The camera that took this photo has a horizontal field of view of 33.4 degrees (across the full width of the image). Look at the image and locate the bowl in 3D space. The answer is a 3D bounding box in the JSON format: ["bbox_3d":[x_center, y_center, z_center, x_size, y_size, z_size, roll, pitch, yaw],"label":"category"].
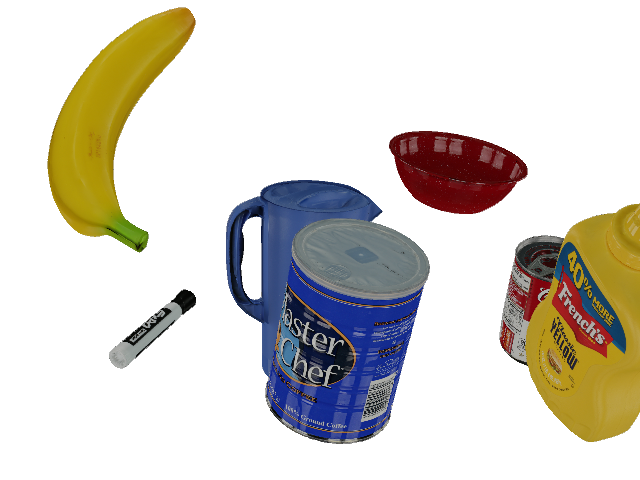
[{"bbox_3d":[0.154,-0.074,1.232,0.162,0.055,0.162,8,25,-4],"label":"bowl"}]

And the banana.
[{"bbox_3d":[-0.123,-0.072,0.643,0.069,0.197,0.037,9,-37,-5],"label":"banana"}]

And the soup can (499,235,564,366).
[{"bbox_3d":[0.202,0.056,0.966,0.068,0.102,0.068,2,35,-2],"label":"soup can"}]

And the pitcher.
[{"bbox_3d":[-0.023,0.054,1.303,0.149,0.243,0.144,14,21,26],"label":"pitcher"}]

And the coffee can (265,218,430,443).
[{"bbox_3d":[0.018,0.068,0.815,0.102,0.140,0.103,8,30,-5],"label":"coffee can"}]

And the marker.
[{"bbox_3d":[-0.148,0.077,0.960,0.020,0.020,0.121,0,24,28],"label":"marker"}]

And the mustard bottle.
[{"bbox_3d":[0.179,0.040,0.657,0.058,0.096,0.192,-12,-36,-14],"label":"mustard bottle"}]
